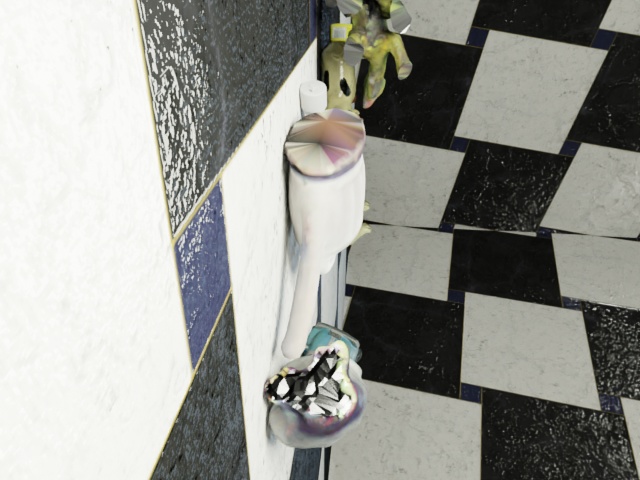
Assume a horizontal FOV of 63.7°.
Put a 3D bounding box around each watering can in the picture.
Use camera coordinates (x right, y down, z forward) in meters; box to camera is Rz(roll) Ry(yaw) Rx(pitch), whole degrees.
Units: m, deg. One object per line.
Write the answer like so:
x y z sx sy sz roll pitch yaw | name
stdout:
0.002 -0.035 0.695 0.356 0.104 0.219 -73 165 -48 | watering can

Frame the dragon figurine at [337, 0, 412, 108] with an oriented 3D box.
0.086 -0.431 0.940 0.248 0.122 0.401 -95 178 -59 | dragon figurine

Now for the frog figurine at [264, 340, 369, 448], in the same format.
-0.007 0.208 0.672 0.139 0.123 0.156 -48 166 -25 | frog figurine
